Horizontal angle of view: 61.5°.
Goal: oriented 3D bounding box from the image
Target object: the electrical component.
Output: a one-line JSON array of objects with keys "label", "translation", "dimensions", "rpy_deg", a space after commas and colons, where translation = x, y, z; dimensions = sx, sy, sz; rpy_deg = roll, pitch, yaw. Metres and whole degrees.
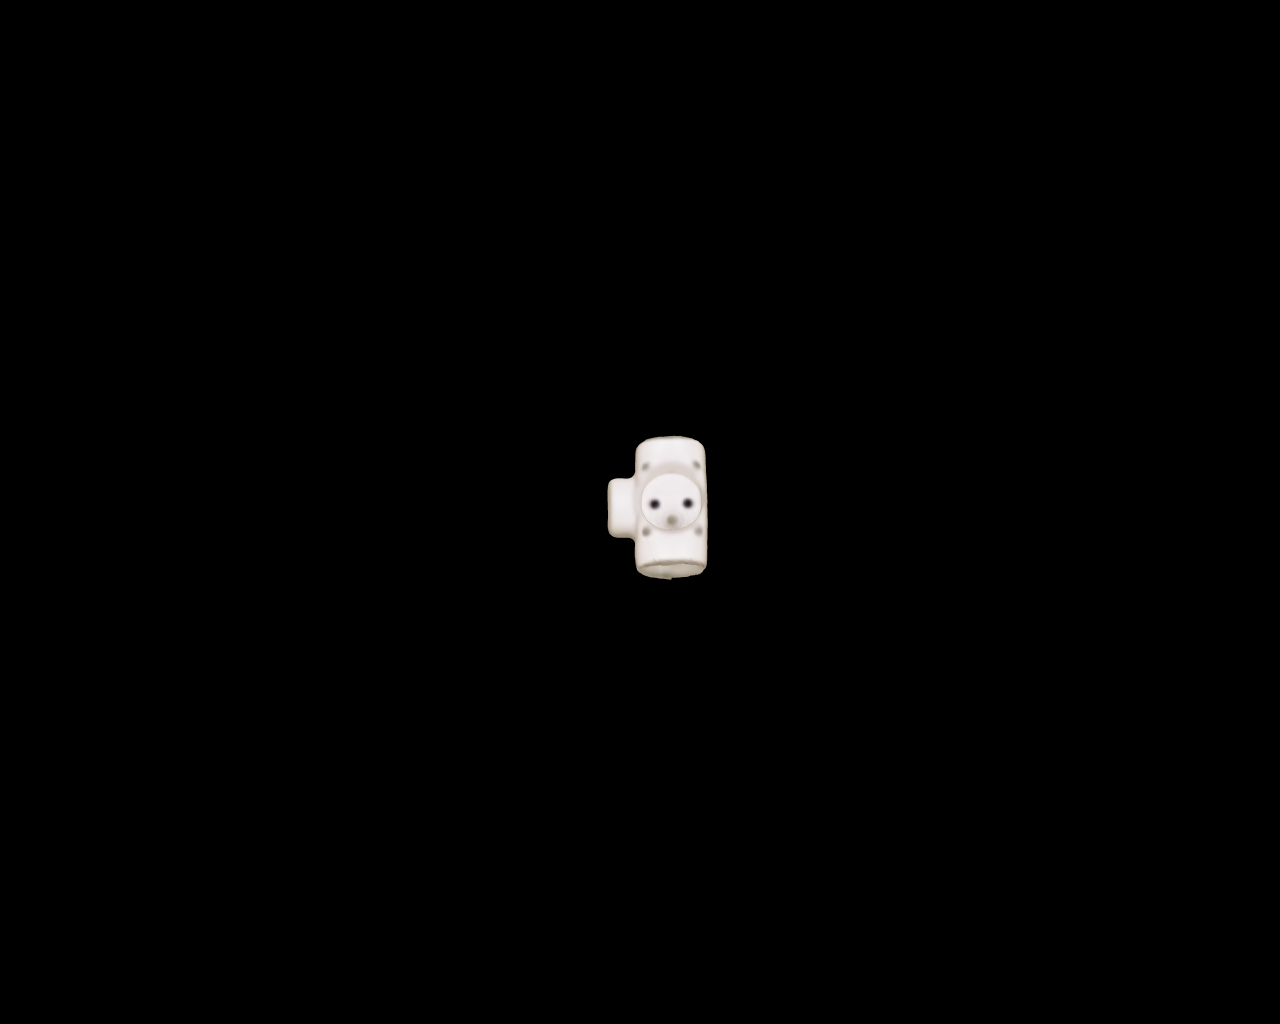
[{"label": "electrical component", "translation": [0.001, -0.003, 0.650], "dimensions": [0.079, 0.077, 0.044], "rpy_deg": [0, -15, 0]}]
